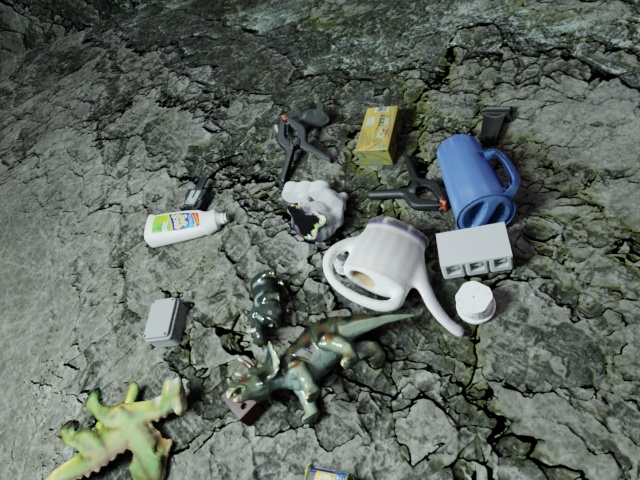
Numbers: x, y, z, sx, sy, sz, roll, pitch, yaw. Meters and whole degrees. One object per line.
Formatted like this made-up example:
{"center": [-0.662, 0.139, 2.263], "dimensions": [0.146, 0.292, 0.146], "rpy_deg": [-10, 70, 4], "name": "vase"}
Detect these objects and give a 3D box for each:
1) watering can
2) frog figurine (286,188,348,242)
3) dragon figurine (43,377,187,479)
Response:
{"center": [0.181, 0.070, 1.157], "dimensions": [0.349, 0.101, 0.228], "rpy_deg": [21, 61, 18], "name": "watering can"}
{"center": [0.004, -0.068, 1.351], "dimensions": [0.137, 0.121, 0.162], "rpy_deg": [1, 20, 34], "name": "frog figurine"}
{"center": [-0.442, 0.466, 1.130], "dimensions": [0.245, 0.120, 0.413], "rpy_deg": [29, 79, 28], "name": "dragon figurine"}
